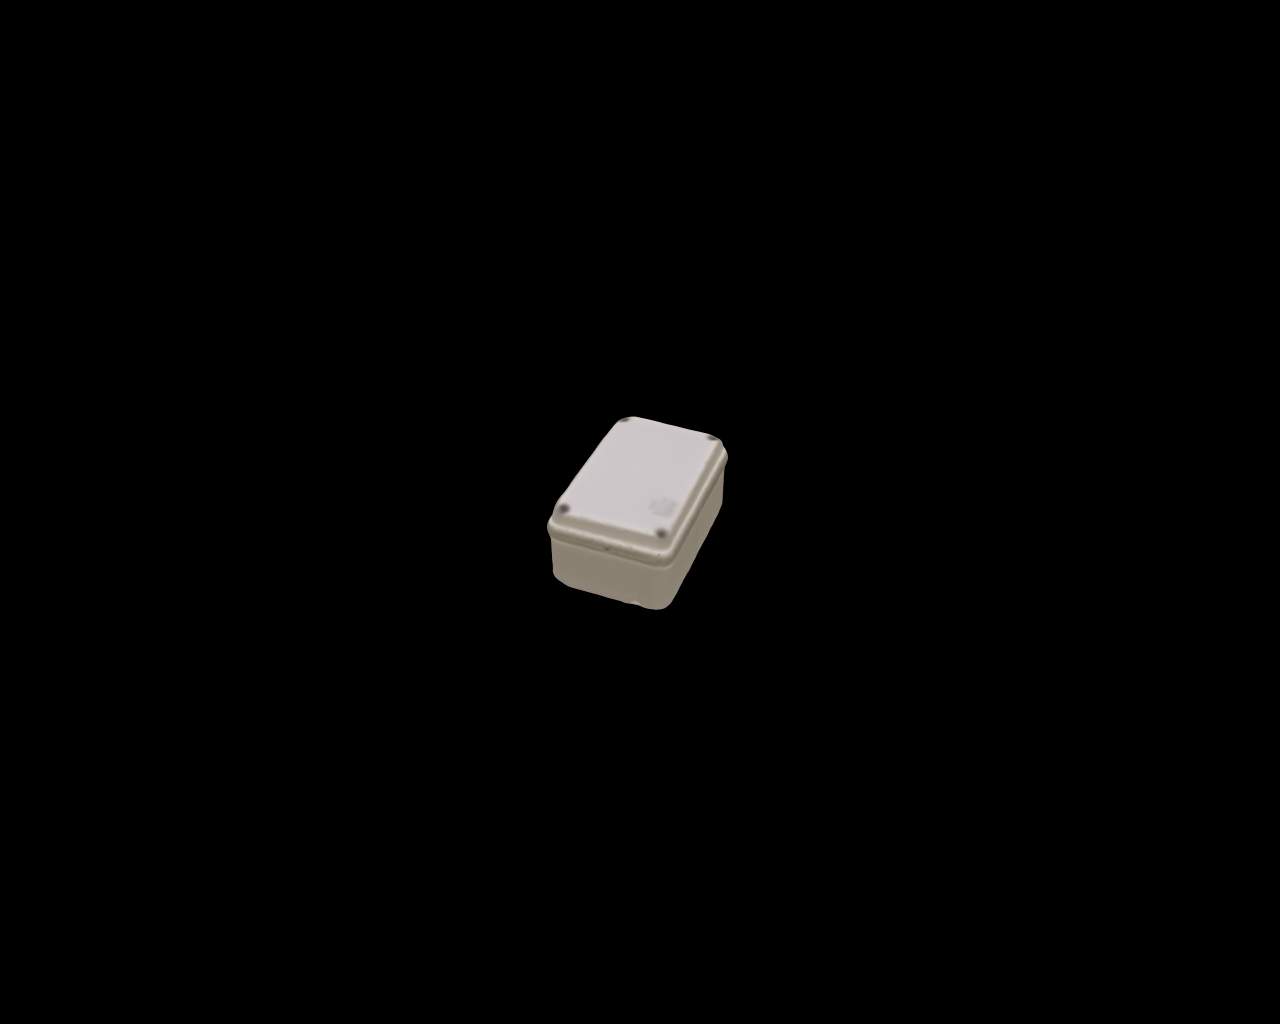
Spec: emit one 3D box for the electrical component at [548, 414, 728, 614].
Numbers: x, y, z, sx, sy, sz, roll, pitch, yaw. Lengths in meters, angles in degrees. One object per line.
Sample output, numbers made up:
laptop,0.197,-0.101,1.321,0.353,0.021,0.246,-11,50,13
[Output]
electrical component,0.001,-0.003,0.650,0.078,0.057,0.113,14,42,16
